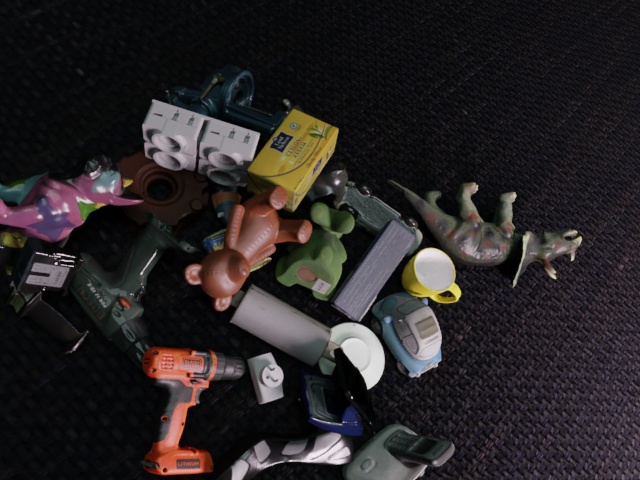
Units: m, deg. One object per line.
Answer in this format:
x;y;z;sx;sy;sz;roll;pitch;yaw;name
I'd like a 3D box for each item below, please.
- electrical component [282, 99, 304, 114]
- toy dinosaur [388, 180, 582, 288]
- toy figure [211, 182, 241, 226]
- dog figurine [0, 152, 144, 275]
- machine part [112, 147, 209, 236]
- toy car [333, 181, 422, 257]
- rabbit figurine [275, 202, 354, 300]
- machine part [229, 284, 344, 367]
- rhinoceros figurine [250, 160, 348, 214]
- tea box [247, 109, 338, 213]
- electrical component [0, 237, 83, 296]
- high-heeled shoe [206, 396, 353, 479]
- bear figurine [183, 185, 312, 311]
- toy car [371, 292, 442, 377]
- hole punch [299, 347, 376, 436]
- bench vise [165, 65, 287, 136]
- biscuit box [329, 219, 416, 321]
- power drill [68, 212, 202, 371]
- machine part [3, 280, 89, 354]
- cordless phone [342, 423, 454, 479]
-0.061;-0.256;1.143;0.063;0.021;0.094;-34;83;-26;electrical component
0.327;-0.010;1.130;0.405;0.131;0.192;7;67;-9;toy dinosaur
-0.177;-0.094;1.021;0.064;0.058;0.154;-1;75;-13;toy figure
-0.403;-0.046;0.867;0.219;0.191;0.109;-11;35;-27;dog figurine
-0.293;-0.091;0.981;0.179;0.056;0.179;6;67;-15;machine part
0.118;-0.043;1.101;0.202;0.056;0.073;35;69;-2;toy car
-0.002;-0.003;1.006;0.121;0.159;0.170;18;49;-1;rabbit figurine
-0.069;0.151;0.947;0.243;0.079;0.079;30;63;-6;machine part
-0.039;-0.099;1.036;0.190;0.112;0.073;-13;78;-2;rhinoceros figurine
-0.048;-0.143;0.958;0.098;0.068;0.169;25;60;8;tea box
-0.429;0.036;0.802;0.119;0.074;0.048;21;16;-48;electrical component
-0.061;0.367;0.866;0.249;0.086;0.145;-36;91;-25;high-heeled shoe
-0.121;0.016;0.887;0.120;0.132;0.196;55;47;-29;bear figurine
0.174;0.170;1.008;0.109;0.103;0.161;-19;74;-23;toy car
0.030;0.262;0.899;0.092;0.142;0.115;-32;123;9;hole punch
-0.169;-0.250;1.039;0.241;0.128;0.224;21;43;11;bench vise
0.102;0.056;1.022;0.063;0.059;0.202;37;80;-2;biscuit box
-0.289;0.074;0.884;0.232;0.086;0.207;40;90;6;power drill
-0.433;0.122;0.843;0.139;0.084;0.039;41;39;-9;machine part
0.132;0.370;0.868;0.146;0.184;0.088;-31;86;-27;cordless phone
